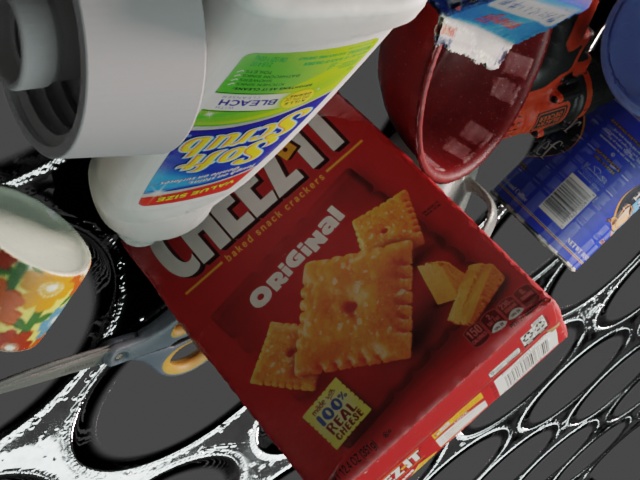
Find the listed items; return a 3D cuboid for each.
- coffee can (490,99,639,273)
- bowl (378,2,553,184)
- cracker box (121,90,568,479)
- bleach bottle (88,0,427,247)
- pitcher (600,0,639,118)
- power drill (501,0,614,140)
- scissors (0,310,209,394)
[{"bbox_3d":[0.232,-0.056,0.921,0.140,0.103,0.102,-46,153,9],"label":"coffee can"},{"bbox_3d":[0.084,-0.118,0.652,0.161,0.055,0.162,-41,146,-36],"label":"bowl"},{"bbox_3d":[0.008,0.027,0.619,0.164,0.214,0.072,-41,152,-2],"label":"cracker box"},{"bbox_3d":[-0.050,-0.063,0.523,0.102,0.068,0.251,-11,160,-29],"label":"bleach bottle"},{"bbox_3d":[0.295,-0.108,0.760,0.145,0.149,0.242,-35,156,32],"label":"pitcher"},{"bbox_3d":[0.195,-0.157,0.768,0.184,0.057,0.188,-22,147,-35],"label":"power drill"},{"bbox_3d":[-0.136,0.085,0.737,0.201,0.016,0.096,-25,149,-30],"label":"scissors"}]
